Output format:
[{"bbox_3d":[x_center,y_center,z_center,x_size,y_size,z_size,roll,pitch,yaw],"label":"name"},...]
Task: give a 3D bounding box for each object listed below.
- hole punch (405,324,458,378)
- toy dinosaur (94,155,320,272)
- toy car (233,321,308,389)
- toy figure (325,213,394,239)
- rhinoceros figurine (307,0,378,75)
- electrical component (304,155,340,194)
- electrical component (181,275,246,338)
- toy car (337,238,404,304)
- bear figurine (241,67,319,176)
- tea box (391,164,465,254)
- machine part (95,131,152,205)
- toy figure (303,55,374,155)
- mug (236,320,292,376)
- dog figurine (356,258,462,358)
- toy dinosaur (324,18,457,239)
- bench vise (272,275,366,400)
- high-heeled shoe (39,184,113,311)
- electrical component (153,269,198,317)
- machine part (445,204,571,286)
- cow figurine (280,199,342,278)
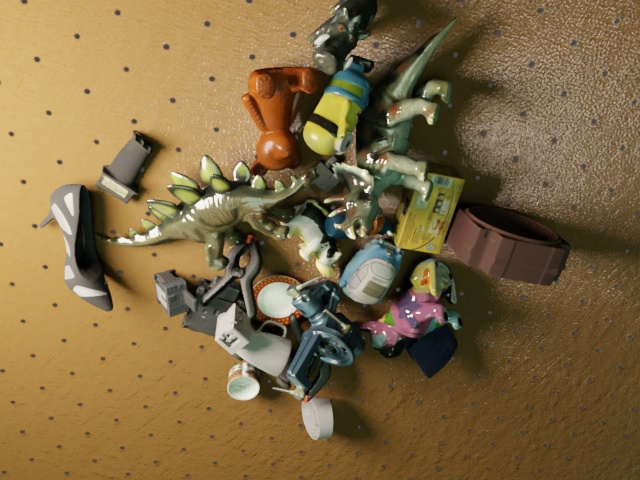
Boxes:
[{"bbox_3d":[0.251,0.237,1.230,0.116,0.092,0.142,-35,111,7],"label":"hole punch"},{"bbox_3d":[-0.217,-0.047,1.027,0.472,0.105,0.198,-24,120,18],"label":"toy dinosaur"},{"bbox_3d":[-0.112,0.263,1.226,0.202,0.053,0.089,36,87,-22],"label":"toy car"},{"bbox_3d":[0.086,-0.030,1.076,0.154,0.064,0.057,-4,133,-31],"label":"toy figure"},{"bbox_3d":[0.041,-0.337,0.878,0.073,0.190,0.112,42,148,-23],"label":"rhinoceros figurine"},{"bbox_3d":[0.009,-0.123,1.065,0.094,0.021,0.063,-42,113,13],"label":"electrical component"},{"bbox_3d":[-0.222,0.142,1.154,0.115,0.058,0.134,19,113,-16],"label":"electrical component"},{"bbox_3d":[0.110,0.080,1.122,0.109,0.103,0.161,27,122,-16],"label":"toy car"},{"bbox_3d":[-0.073,-0.205,0.960,0.120,0.132,0.195,-12,112,-23],"label":"bear figurine"},{"bbox_3d":[0.215,-0.064,1.088,0.098,0.068,0.169,11,116,-11],"label":"tea box"},{"bbox_3d":[-0.364,-0.137,1.015,0.084,0.039,0.139,33,111,-10],"label":"machine part"},{"bbox_3d":[0.035,-0.234,0.943,0.089,0.082,0.180,18,89,23],"label":"toy figure"},{"bbox_3d":[-0.120,0.223,1.150,0.107,0.081,0.109,23,71,-14],"label":"mug"},{"bbox_3d":[0.183,0.152,1.172,0.219,0.191,0.108,-19,158,30],"label":"dog figurine"},{"bbox_3d":[0.124,-0.197,0.980,0.192,0.131,0.404,12,93,19],"label":"toy dinosaur"},{"bbox_3d":[-0.009,0.205,1.100,0.129,0.240,0.223,-9,129,42],"label":"bench vise"},{"bbox_3d":[-0.444,0.014,1.044,0.145,0.086,0.248,-30,102,22],"label":"high-heeled shoe"},{"bbox_3d":[-0.296,0.117,1.100,0.048,0.119,0.074,-17,123,-31],"label":"electrical component"},{"bbox_3d":[0.367,0.002,1.060,0.201,0.202,0.087,11,113,-10],"label":"machine part"},{"bbox_3d":[-0.002,-0.003,1.101,0.098,0.068,0.167,-36,115,5],"label":"cow figurine"}]
